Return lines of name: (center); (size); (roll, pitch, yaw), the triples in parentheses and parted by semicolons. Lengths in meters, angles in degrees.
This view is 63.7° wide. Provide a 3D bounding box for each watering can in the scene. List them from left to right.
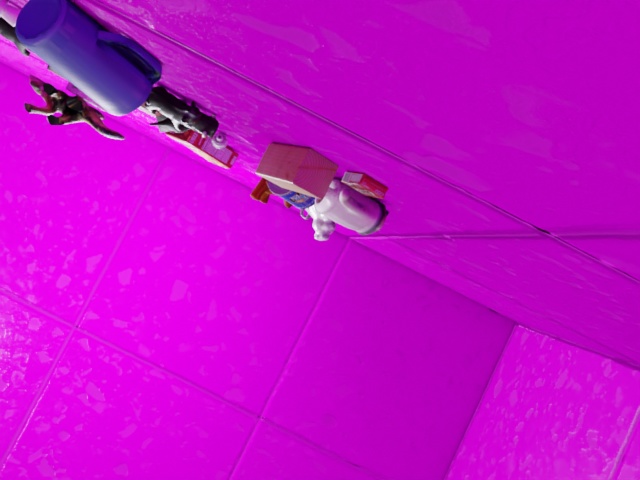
watering can: (0.074, -0.087, 1.314); (0.223, 0.104, 0.350); (26, -179, -20)

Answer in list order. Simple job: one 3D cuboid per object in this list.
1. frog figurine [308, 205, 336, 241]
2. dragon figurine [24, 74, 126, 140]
frog figurine: (0.005, -0.083, 1.648); (0.121, 0.160, 0.138); (30, 176, -32)
dragon figurine: (-0.789, -0.430, 1.695); (0.410, 0.121, 0.246); (29, -165, -4)
